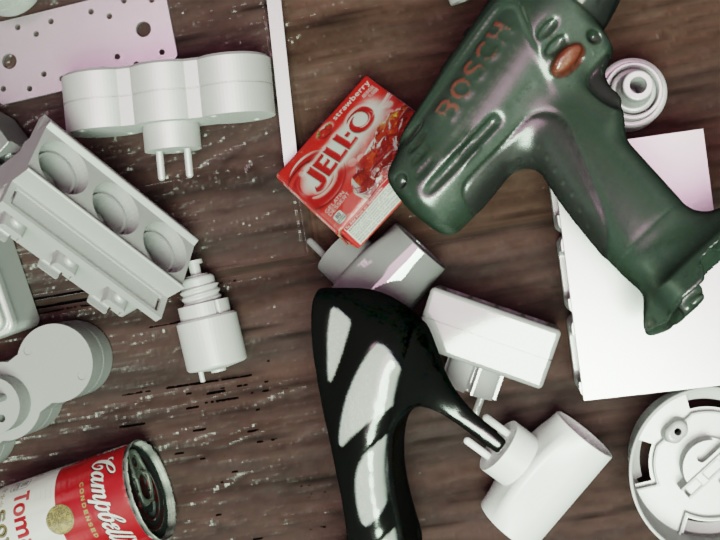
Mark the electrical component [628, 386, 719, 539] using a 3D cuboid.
[{"bbox_3d":[0.211,0.119,0.653,0.099,0.064,0.099,0,91,7],"label":"electrical component"}]

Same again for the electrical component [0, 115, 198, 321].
[{"bbox_3d":[-0.171,-0.027,0.673,0.063,0.078,0.121,-27,126,32],"label":"electrical component"}]

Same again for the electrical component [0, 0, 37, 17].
[{"bbox_3d":[-0.247,-0.242,0.701,0.052,0.074,0.138,-2,91,8],"label":"electrical component"}]

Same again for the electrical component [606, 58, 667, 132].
[{"bbox_3d":[0.166,-0.108,0.656,0.043,0.062,0.043,0,91,7],"label":"electrical component"}]

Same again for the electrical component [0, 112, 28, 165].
[{"bbox_3d":[-0.240,-0.076,0.704,0.042,0.081,0.064,-47,57,4],"label":"electrical component"}]

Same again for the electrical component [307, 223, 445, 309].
[{"bbox_3d":[0.000,0.000,0.689,0.079,0.043,0.077,44,97,12],"label":"electrical component"}]

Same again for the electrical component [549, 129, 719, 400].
[{"bbox_3d":[0.169,-0.003,0.657,0.089,0.062,0.150,-7,90,7],"label":"electrical component"}]

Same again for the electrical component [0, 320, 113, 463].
[{"bbox_3d":[-0.233,0.086,0.705,0.138,0.074,0.052,-37,86,7],"label":"electrical component"}]

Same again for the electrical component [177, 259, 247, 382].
[{"bbox_3d":[-0.100,0.032,0.703,0.040,0.040,0.078,-13,90,7],"label":"electrical component"}]

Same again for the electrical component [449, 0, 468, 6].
[{"bbox_3d":[0.055,-0.199,0.679,0.048,0.048,0.062,-20,96,7],"label":"electrical component"}]

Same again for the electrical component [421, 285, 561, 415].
[{"bbox_3d":[0.074,0.058,0.678,0.083,0.047,0.075,19,94,7],"label":"electrical component"}]

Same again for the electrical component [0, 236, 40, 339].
[{"bbox_3d":[-0.287,0.005,0.719,0.109,0.056,0.108,-19,89,7],"label":"electrical component"}]

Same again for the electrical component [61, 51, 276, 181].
[{"bbox_3d":[-0.123,-0.095,0.698,0.138,0.052,0.073,-5,91,7],"label":"electrical component"}]

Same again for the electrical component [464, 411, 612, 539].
[{"bbox_3d":[0.102,0.120,0.670,0.079,0.043,0.077,37,99,-8],"label":"electrical component"}]
